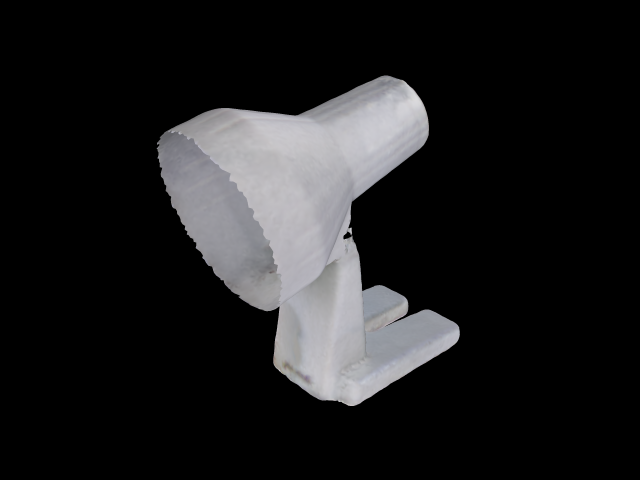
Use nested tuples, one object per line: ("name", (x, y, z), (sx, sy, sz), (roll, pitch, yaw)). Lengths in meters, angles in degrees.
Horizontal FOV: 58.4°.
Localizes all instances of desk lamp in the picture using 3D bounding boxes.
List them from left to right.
("desk lamp", (0.004, 0.001, 0.400), (0.204, 0.214, 0.117), (-20, 31, -36))
